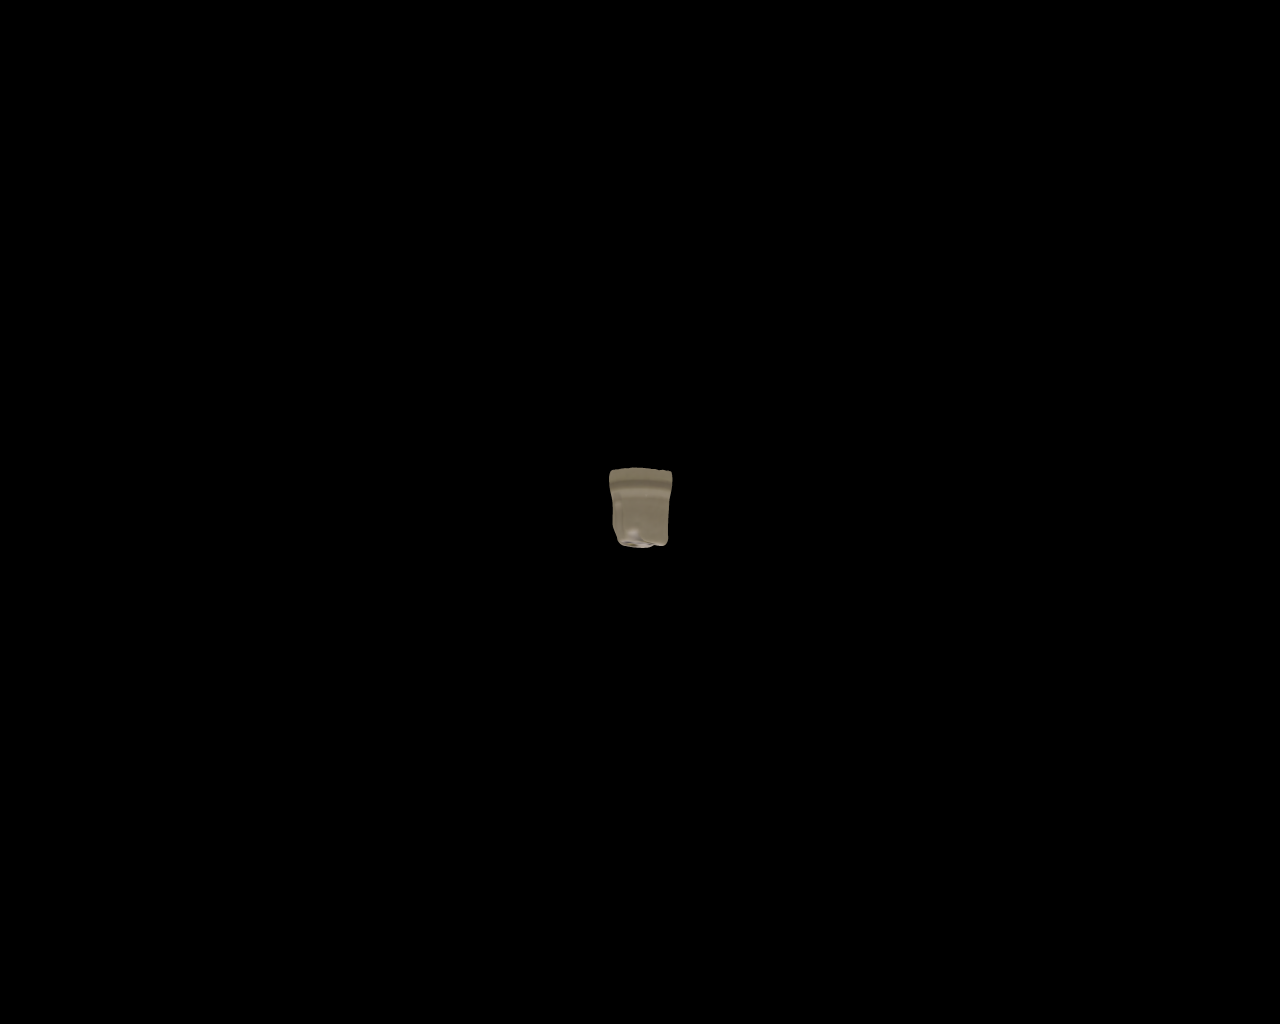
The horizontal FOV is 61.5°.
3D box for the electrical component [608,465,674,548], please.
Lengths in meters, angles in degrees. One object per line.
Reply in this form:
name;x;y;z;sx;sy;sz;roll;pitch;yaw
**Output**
electrical component;0.001;-0.003;0.650;0.040;0.046;0.040;0;-7;0
